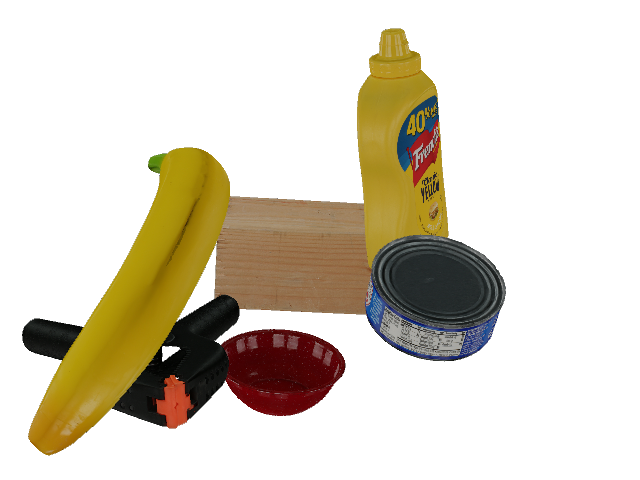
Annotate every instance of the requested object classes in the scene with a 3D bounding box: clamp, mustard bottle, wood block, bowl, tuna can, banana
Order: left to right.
[{"bbox_3d":[-0.082,0.014,0.518,0.037,0.197,0.070,36,-47,-19],"label":"banana"},{"bbox_3d":[-0.109,0.078,0.741,0.164,0.036,0.210,-10,14,-23],"label":"clamp"},{"bbox_3d":[-0.051,0.170,1.323,0.162,0.055,0.162,3,23,-2],"label":"bowl"},{"bbox_3d":[0.000,0.016,1.059,0.206,0.091,0.090,3,20,-4],"label":"wood block"},{"bbox_3d":[0.066,-0.076,0.871,0.058,0.191,0.096,8,27,31],"label":"mustard bottle"},{"bbox_3d":[0.072,0.036,0.678,0.086,0.034,0.086,6,39,-5],"label":"tuna can"}]
